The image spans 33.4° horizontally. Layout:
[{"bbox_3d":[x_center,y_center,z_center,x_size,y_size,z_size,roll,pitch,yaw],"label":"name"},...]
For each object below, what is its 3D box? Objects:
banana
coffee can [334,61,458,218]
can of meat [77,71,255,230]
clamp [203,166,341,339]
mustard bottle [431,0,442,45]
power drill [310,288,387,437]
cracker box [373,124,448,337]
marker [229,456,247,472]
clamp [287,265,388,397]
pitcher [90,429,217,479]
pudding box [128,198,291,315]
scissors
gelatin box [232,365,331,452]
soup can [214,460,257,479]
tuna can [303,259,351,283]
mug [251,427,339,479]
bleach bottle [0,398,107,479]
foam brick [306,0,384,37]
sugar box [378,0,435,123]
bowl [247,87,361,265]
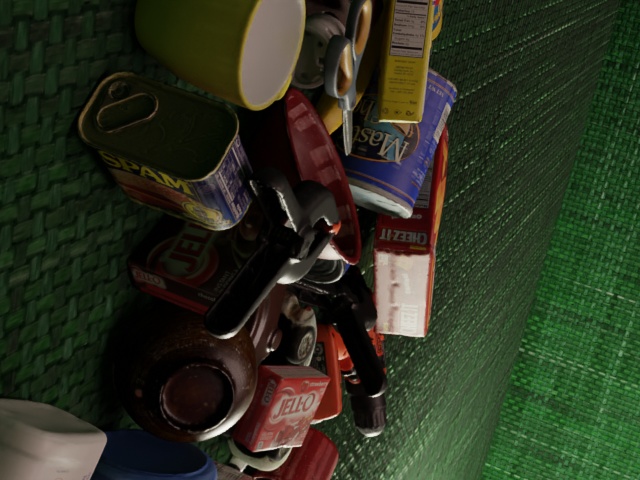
[{"bbox_3d":[0.034,-0.188,1.032,0.069,0.037,0.198,8,100,-57],"label":"banana"},{"bbox_3d":[0.071,-0.106,1.105,0.140,0.103,0.102,-69,161,-7],"label":"coffee can"},{"bbox_3d":[-0.096,-0.055,0.696,0.057,0.102,0.084,-64,162,-19],"label":"can of meat"},{"bbox_3d":[-0.024,-0.010,0.752,0.171,0.039,0.120,-41,157,-62],"label":"clamp"},{"bbox_3d":[0.097,-0.259,1.098,0.192,0.058,0.096,87,25,-49],"label":"mustard bottle"},{"bbox_3d":[0.027,0.152,1.232,0.187,0.057,0.184,-11,92,-69],"label":"power drill"},{"bbox_3d":[0.107,-0.019,1.257,0.164,0.072,0.213,86,12,-51],"label":"cracker box"},{"bbox_3d":[-0.076,0.222,1.150,0.121,0.020,0.020,-53,154,-42],"label":"marker"},{"bbox_3d":[0.026,0.078,1.136,0.036,0.164,0.209,-41,178,18],"label":"clamp"},{"bbox_3d":[-0.161,0.276,0.813,0.149,0.145,0.243,-121,-137,-79],"label":"pitcher"},{"bbox_3d":[-0.078,0.004,0.817,0.113,0.090,0.039,-56,157,-38],"label":"pudding box"},{"bbox_3d":[0.029,-0.143,0.929,0.201,0.016,0.096,55,54,-77],"label":"scissors"},{"bbox_3d":[-0.035,0.153,0.977,0.089,0.030,0.073,12,102,-60],"label":"gelatin box"},{"bbox_3d":[-0.088,0.253,1.014,0.068,0.102,0.068,-54,155,-40],"label":"soup can"},{"bbox_3d":[-0.007,0.001,1.021,0.033,0.086,0.086,-56,156,-35],"label":"tuna can"},{"bbox_3d":[-0.033,0.254,1.207,0.081,0.093,0.117,-62,140,-38],"label":"mug"},{"bbox_3d":[-0.224,0.228,0.678,0.251,0.068,0.102,-67,160,-3],"label":"bleach bottle"},{"bbox_3d":[0.019,-0.214,0.933,0.051,0.053,0.078,-64,160,-20],"label":"foam brick"},{"bbox_3d":[0.081,-0.204,0.979,0.093,0.048,0.176,-83,176,-66],"label":"sugar box"},{"bbox_3d":[-0.019,-0.047,0.920,0.162,0.055,0.162,-20,90,-75],"label":"bowl"}]
